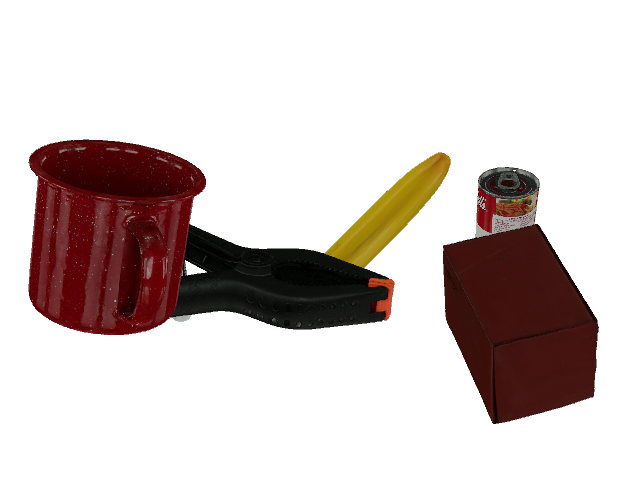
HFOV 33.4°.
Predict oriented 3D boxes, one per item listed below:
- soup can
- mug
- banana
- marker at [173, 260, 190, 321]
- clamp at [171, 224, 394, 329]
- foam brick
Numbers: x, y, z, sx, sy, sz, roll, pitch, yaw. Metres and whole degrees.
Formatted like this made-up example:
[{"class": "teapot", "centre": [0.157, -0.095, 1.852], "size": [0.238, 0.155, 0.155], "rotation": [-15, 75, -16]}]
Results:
[{"class": "soup can", "centre": [0.211, -0.023, 1.211], "size": [0.068, 0.102, 0.068], "rotation": [-2, 33, 1]}, {"class": "mug", "centre": [-0.107, 0.003, 0.568], "size": [0.093, 0.081, 0.117], "rotation": [-2, 25, -32]}, {"class": "banana", "centre": [0.048, -0.005, 0.999], "size": [0.197, 0.037, 0.070], "rotation": [-45, 4, -8]}, {"class": "marker", "centre": [-0.148, 0.029, 1.103], "size": [0.020, 0.121, 0.020], "rotation": [-1, 30, 0]}, {"class": "clamp", "centre": [-0.053, 0.025, 0.779], "size": [0.210, 0.036, 0.164], "rotation": [5, 24, -2]}, {"class": "foam brick", "centre": [0.094, 0.038, 0.514], "size": [0.051, 0.053, 0.078], "rotation": [-12, 39, -5]}]
